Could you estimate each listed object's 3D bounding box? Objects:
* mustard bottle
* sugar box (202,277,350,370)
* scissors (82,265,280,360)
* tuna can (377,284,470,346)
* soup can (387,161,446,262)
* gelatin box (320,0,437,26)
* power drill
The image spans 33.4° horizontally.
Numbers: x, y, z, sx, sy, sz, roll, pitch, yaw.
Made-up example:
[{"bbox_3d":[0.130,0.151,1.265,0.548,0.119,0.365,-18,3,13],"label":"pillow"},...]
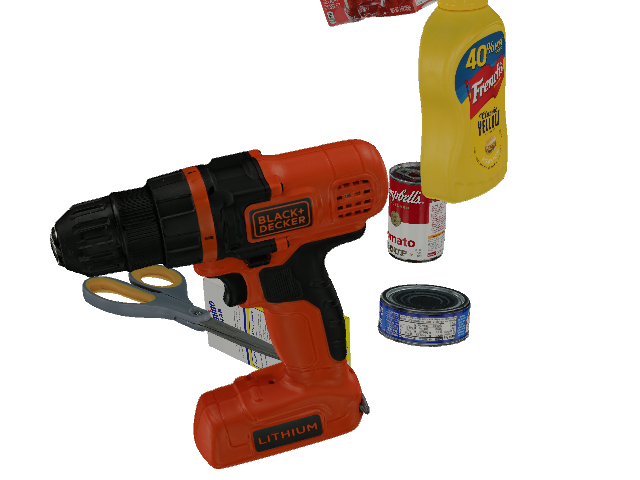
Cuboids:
[{"bbox_3d":[0.119,-0.134,0.889,0.058,0.192,0.096,17,33,38],"label":"mustard bottle"},{"bbox_3d":[-0.048,0.098,1.146,0.176,0.093,0.048,23,38,36],"label":"sugar box"},{"bbox_3d":[-0.100,0.056,0.883,0.202,0.016,0.096,13,24,16],"label":"scissors"},{"bbox_3d":[0.097,0.068,0.995,0.086,0.034,0.086,2,15,-1],"label":"tuna can"},{"bbox_3d":[0.113,-0.033,1.250,0.068,0.102,0.068,0,25,0],"label":"soup can"},{"bbox_3d":[0.028,-0.182,0.694,0.030,0.073,0.089,-34,24,-32],"label":"gelatin box"},{"bbox_3d":[-0.047,0.040,0.609,0.184,0.188,0.057,-13,34,-12],"label":"power drill"}]
